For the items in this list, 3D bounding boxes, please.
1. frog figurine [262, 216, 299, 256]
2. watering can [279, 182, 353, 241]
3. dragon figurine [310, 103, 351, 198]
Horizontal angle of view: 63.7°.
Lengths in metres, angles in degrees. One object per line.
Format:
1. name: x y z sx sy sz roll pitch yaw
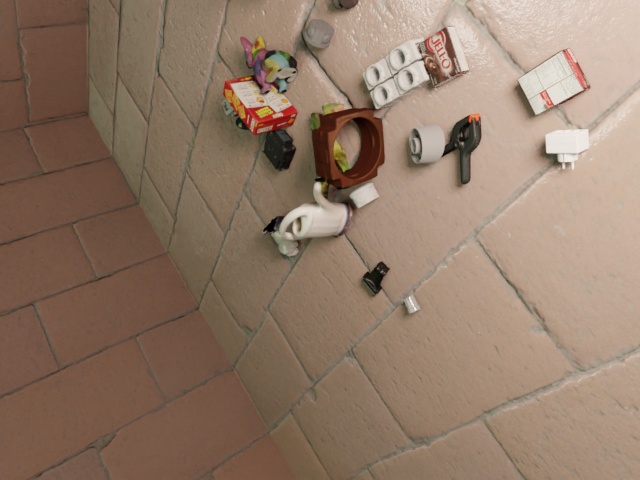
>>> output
1. frog figurine: -0.129 -0.013 1.972 0.158 0.125 0.136 39 144 -24
2. watering can: 0.005 -0.082 1.621 0.341 0.225 0.106 -47 52 53
3. dragon figurine: 0.017 -0.286 1.620 0.403 0.122 0.246 120 140 -67
